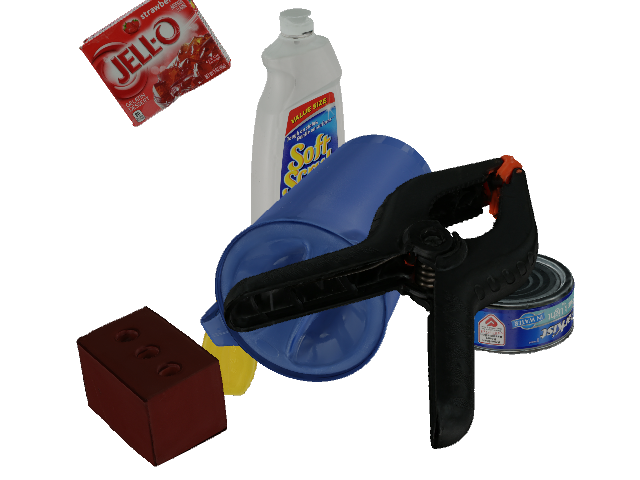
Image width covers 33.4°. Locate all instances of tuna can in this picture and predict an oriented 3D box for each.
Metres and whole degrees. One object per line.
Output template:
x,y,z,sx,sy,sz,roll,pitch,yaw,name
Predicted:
0.120,0.037,0.685,0.086,0.034,0.086,-3,24,1,tuna can

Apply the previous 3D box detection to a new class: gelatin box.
-0.123,-0.139,0.799,0.089,0.073,0.030,-30,20,8,gelatin box

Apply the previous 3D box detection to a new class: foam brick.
-0.100,0.085,0.631,0.052,0.051,0.078,-25,39,-35,foam brick

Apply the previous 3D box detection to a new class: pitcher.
0.010,0.004,0.877,0.149,0.145,0.242,18,28,11,pitcher

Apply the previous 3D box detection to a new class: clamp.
0.054,0.020,0.486,0.120,0.039,0.171,39,56,24,clamp

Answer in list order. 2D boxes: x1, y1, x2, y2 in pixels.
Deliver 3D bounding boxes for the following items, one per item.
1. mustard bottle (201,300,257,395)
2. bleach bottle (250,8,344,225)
-0.089,0.079,1.174,0.058,0.096,0.191,2,27,2,mustard bottle
-0.026,-0.096,1.033,0.102,0.251,0.068,-14,30,-21,bleach bottle
